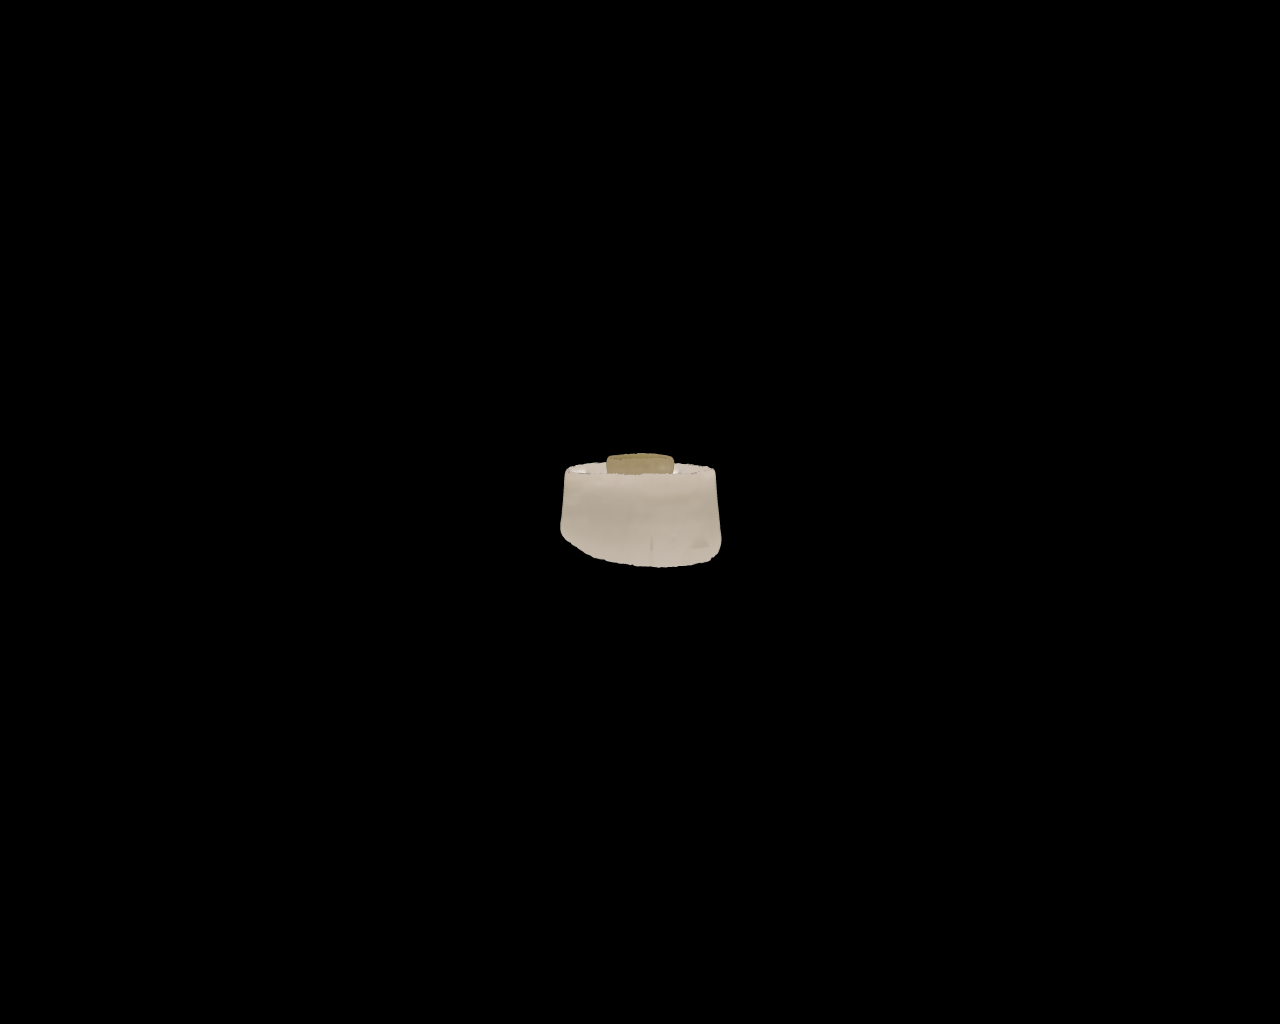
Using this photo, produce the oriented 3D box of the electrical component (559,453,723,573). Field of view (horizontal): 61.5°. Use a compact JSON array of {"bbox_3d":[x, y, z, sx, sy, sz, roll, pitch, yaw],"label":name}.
[{"bbox_3d":[0.001,-0.003,0.650,0.099,0.064,0.099,0,7,0],"label":"electrical component"}]
